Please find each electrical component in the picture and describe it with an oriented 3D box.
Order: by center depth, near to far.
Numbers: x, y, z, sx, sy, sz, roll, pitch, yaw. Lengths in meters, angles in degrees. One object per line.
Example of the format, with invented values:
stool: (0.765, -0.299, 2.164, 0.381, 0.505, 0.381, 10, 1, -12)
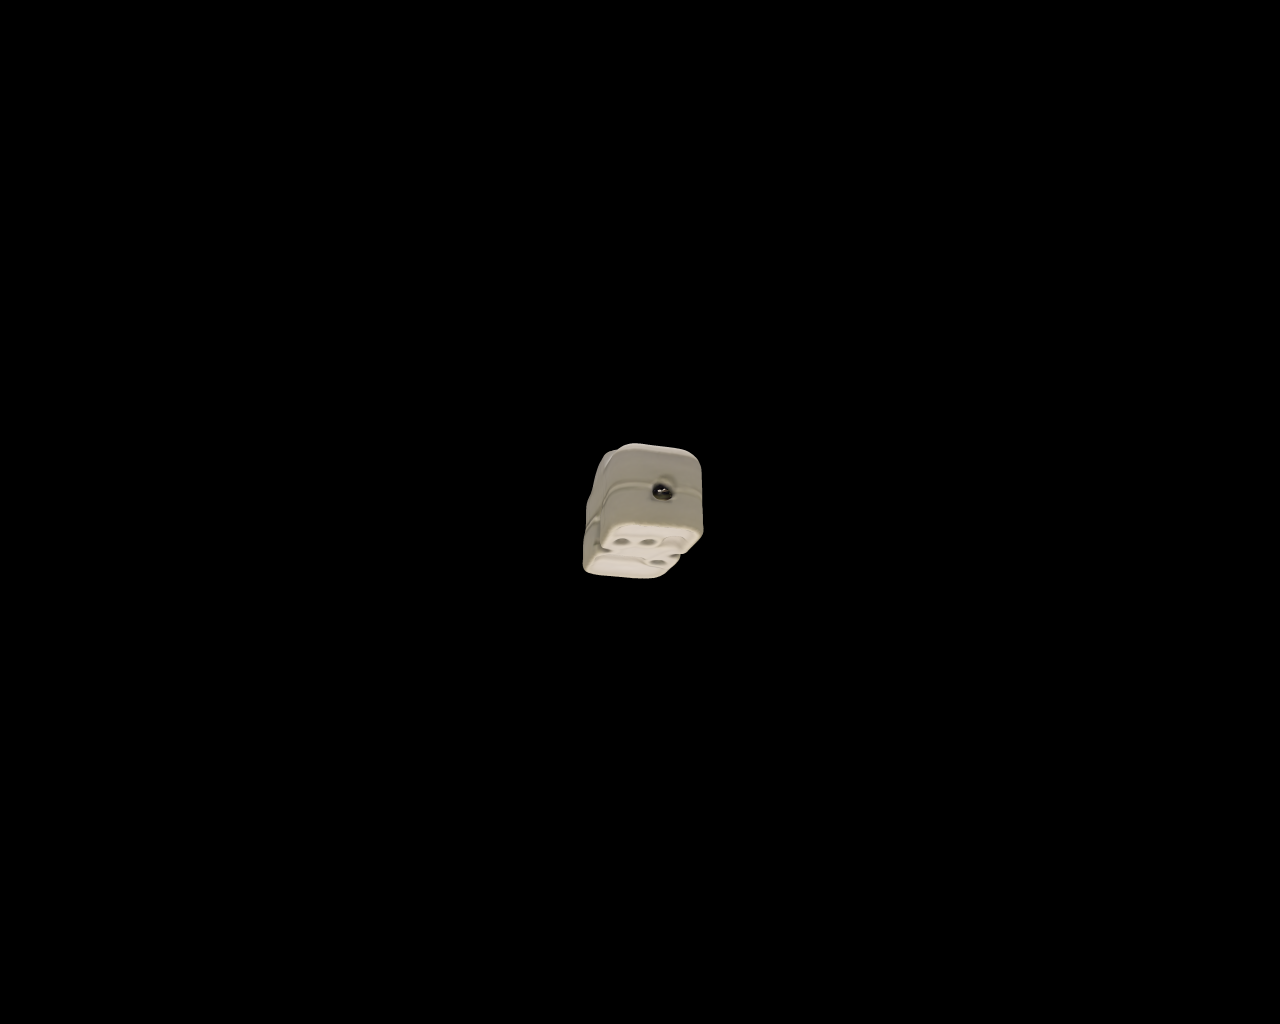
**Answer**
electrical component: (0.001, -0.003, 0.650, 0.054, 0.059, 0.095, 6, -23, -14)
